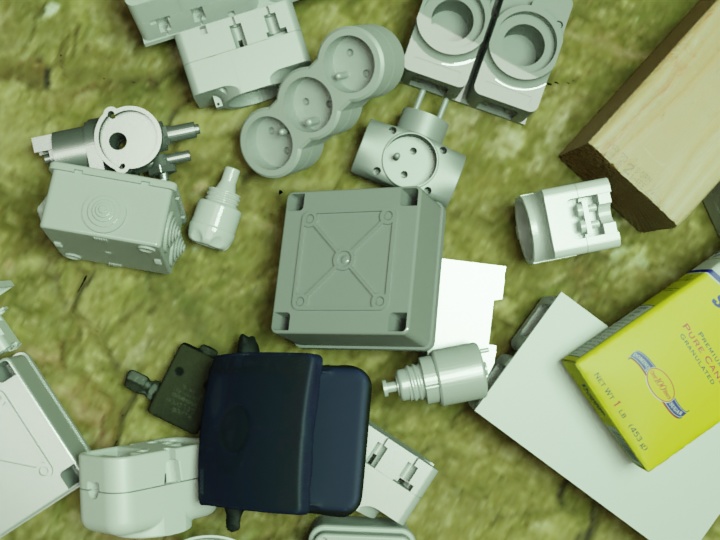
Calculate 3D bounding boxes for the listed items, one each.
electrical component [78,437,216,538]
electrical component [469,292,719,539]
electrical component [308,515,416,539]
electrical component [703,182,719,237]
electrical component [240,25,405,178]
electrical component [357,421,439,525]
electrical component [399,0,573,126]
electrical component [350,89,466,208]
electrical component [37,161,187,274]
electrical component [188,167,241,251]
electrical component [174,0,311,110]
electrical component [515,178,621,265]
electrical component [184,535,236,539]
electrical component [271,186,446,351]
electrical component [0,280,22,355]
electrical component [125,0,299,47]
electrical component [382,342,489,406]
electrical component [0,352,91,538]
[{"bbox_3d":[-0.150,0.156,0.768,0.054,0.095,0.059,-3,89,42],"label":"electrical component"},{"bbox_3d":[0.186,0.114,0.798,0.186,0.060,0.105,37,87,-1],"label":"electrical component"},{"bbox_3d":[-0.001,0.241,0.790,0.078,0.057,0.113,3,88,-2],"label":"electrical component"},{"bbox_3d":[0.305,-0.035,0.807,0.054,0.059,0.095,-24,89,-3],"label":"electrical component"},{"bbox_3d":[-0.022,-0.125,0.791,0.138,0.074,0.052,-40,85,28],"label":"electrical component"},{"bbox_3d":[0.004,0.144,0.796,0.089,0.050,0.055,33,87,0],"label":"electrical component"},{"bbox_3d":[0.108,-0.217,0.804,0.105,0.060,0.186,19,88,-1],"label":"electrical component"},{"bbox_3d":[0.042,-0.096,0.807,0.077,0.044,0.079,21,88,-1],"label":"electrical component"},{"bbox_3d":[-0.176,-0.034,0.771,0.100,0.099,0.048,10,76,-2],"label":"electrical component"},{"bbox_3d":[-0.105,-0.047,0.805,0.035,0.035,0.061,18,85,-2],"label":"electrical component"},{"bbox_3d":[-0.085,-0.155,0.800,0.089,0.050,0.055,-18,88,-3],"label":"electrical component"},{"bbox_3d":[0.147,-0.034,0.786,0.056,0.089,0.050,-11,89,-2],"label":"electrical component"},{"bbox_3d":[-0.112,0.241,0.779,0.099,0.064,0.099,2,80,-12],"label":"electrical component"},{"bbox_3d":[0.000,0.000,0.768,0.109,0.056,0.108,-1,74,25],"label":"electrical component"},{"bbox_3d":[-0.288,0.043,0.793,0.081,0.042,0.063,-34,93,-2],"label":"electrical component"},{"bbox_3d":[-0.087,-0.249,0.783,0.186,0.060,0.105,-18,71,-3],"label":"electrical component"},{"bbox_3d":[0.055,0.076,0.758,0.078,0.040,0.040,-11,89,-2],"label":"electrical component"},{"bbox_3d":[-0.266,0.133,0.783,0.109,0.056,0.108,-33,90,-3],"label":"electrical component"}]
